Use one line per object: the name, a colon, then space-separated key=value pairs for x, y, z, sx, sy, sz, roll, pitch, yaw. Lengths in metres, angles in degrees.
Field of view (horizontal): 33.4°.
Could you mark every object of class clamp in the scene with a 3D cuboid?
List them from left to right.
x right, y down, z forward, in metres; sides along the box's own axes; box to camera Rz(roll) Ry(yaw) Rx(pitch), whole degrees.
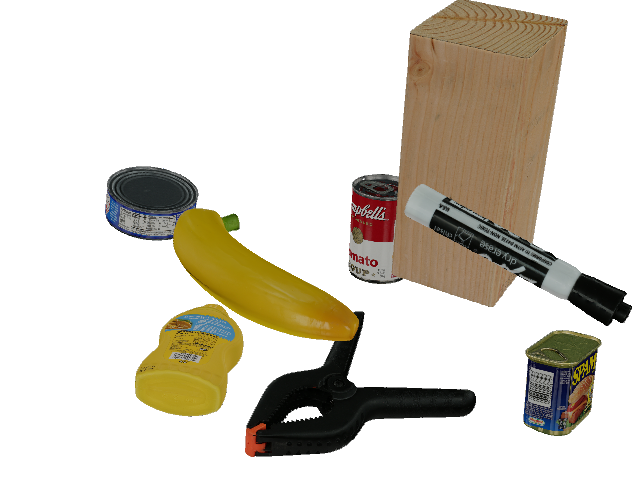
clamp: x=0.026 y=0.144 z=0.957 sx=0.165 sy=0.036 sz=0.209 roll=28 pitch=39 yaw=34

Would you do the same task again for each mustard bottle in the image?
mustard bottle: x=-0.139 y=0.124 z=1.213 sx=0.096 sy=0.058 sz=0.191 roll=6 pitch=25 yaw=6

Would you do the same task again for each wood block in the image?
wood block: x=0.119 y=-0.066 z=0.818 sx=0.091 sy=0.206 sz=0.090 roll=18 pitch=35 yaw=25

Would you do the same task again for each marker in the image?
marker: x=0.097 y=0.007 z=0.529 sx=0.121 sy=0.020 sz=0.020 roll=30 pitch=11 yaw=19

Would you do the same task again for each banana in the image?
banana: x=-0.049 y=0.015 z=0.677 sx=0.069 sy=0.037 sz=0.198 roll=-9 pitch=26 yaw=-24

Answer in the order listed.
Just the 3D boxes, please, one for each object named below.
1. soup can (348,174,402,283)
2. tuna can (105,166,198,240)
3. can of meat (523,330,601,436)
soup can: x=0.065 y=-0.013 z=1.155 sx=0.068 sy=0.102 sz=0.068 roll=2 pitch=25 yaw=-1
tuna can: x=-0.160 y=-0.035 z=1.010 sx=0.086 sy=0.034 sz=0.086 roll=9 pitch=30 yaw=-6
can of meat: x=0.258 y=0.152 z=1.145 sx=0.058 sy=0.084 sz=0.101 roll=12 pitch=18 yaw=32
